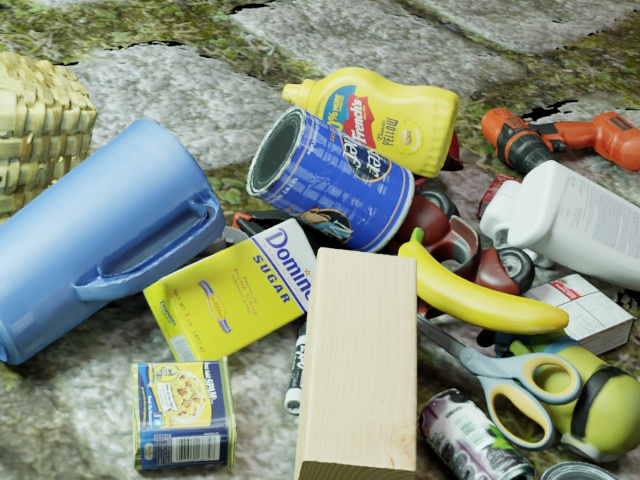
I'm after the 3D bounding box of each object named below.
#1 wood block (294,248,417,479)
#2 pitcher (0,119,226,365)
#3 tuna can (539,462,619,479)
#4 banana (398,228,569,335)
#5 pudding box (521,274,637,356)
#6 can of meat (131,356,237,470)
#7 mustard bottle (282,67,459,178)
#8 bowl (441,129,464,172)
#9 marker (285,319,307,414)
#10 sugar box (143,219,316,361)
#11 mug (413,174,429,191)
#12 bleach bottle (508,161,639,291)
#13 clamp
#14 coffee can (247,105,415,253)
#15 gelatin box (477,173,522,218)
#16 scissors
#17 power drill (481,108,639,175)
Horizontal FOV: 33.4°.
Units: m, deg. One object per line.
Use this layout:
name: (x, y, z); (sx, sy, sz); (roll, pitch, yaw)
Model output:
wood block: (0.032, 0.118, 0.911); (0.091, 0.090, 0.206); (7, 52, -3)
pitcher: (-0.213, 0.006, 0.985); (0.242, 0.149, 0.145); (-40, 90, -26)
tuna can: (0.220, 0.228, 0.894); (0.086, 0.034, 0.086); (6, 35, -4)
banana: (0.138, 0.045, 1.004); (0.069, 0.037, 0.198); (-41, 50, -19)
pudding box: (0.254, 0.084, 1.102); (0.113, 0.039, 0.090); (-17, 42, -30)
can of meat: (-0.118, 0.148, 0.911); (0.084, 0.057, 0.102); (-1, 35, -11)
mustard bottle: (0.050, -0.138, 1.171); (0.192, 0.096, 0.058); (17, 36, 11)
bowl: (0.103, -0.134, 1.282); (0.162, 0.055, 0.162); (18, -4, 1)
marker: (-0.017, 0.116, 1.010); (0.020, 0.020, 0.121); (10, 35, 0)
sugar box: (-0.075, 0.051, 1.027); (0.175, 0.048, 0.093); (-27, 93, -37)
mug: (0.069, -0.061, 1.225); (0.093, 0.081, 0.117); (-8, 39, -23)
bleach bottle: (0.329, 0.011, 1.157); (0.250, 0.068, 0.102); (26, 64, -14)
clamp: (-0.008, 0.001, 1.159); (0.171, 0.039, 0.120); (24, 31, 9)
coffee can: (0.011, -0.059, 1.089); (0.140, 0.103, 0.103); (28, 29, -22)
gelatin box: (0.242, -0.041, 1.281); (0.089, 0.030, 0.073); (20, 37, 16)
scissors: (0.157, 0.102, 0.970); (0.096, 0.016, 0.202); (-37, 56, 1)
power drill: (0.321, -0.122, 1.376); (0.187, 0.057, 0.184); (-1, 29, -16)
